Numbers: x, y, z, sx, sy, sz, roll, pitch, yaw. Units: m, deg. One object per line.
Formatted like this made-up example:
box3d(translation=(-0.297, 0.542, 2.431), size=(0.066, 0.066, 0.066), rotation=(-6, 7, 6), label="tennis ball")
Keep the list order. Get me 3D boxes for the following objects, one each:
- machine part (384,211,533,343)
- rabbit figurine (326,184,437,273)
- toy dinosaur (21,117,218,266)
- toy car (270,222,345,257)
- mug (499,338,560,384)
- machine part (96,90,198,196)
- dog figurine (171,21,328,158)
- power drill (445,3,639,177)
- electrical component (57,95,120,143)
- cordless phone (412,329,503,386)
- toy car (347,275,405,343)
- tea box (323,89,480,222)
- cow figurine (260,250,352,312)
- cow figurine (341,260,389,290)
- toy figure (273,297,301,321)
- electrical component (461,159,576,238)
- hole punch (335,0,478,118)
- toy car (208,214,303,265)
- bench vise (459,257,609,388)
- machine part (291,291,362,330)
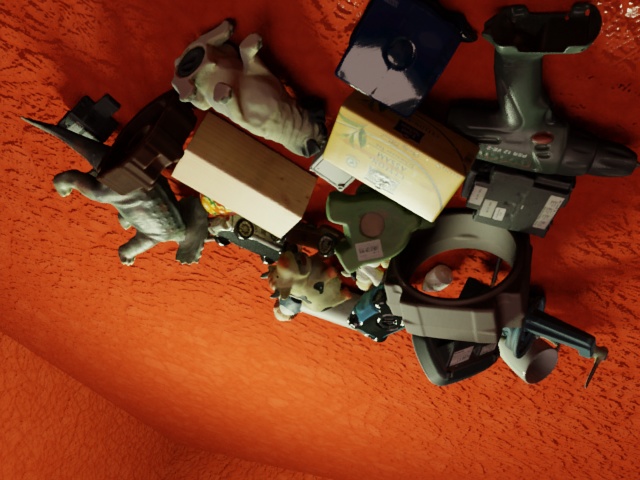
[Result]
box3d(translation=(0.209, 0.046, 0.811), size=(0.201, 0.201, 0.087), rotation=(3, 138, 25), label="machine part")
box3d(translation=(0.088, -0.044, 0.822), size=(0.159, 0.170, 0.121), rotation=(-21, 102, 8), label="rabbit figurine")
box3d(translation=(-0.324, -0.079, 0.964), size=(0.192, 0.131, 0.404), rotation=(-17, 138, 14), label="toy dinosaur")
box3d(translation=(-0.002, -0.003, 0.930), size=(0.089, 0.053, 0.202), rotation=(13, 180, -39), label="toy car")
box3d(translation=(0.400, 0.206, 1.040), size=(0.107, 0.109, 0.080), rotation=(42, 156, 51), label="mug")
box3d(translation=(-0.265, -0.147, 0.825), size=(0.179, 0.179, 0.056), rotation=(-13, 137, 40), label="machine part")
box3d(translation=(-0.094, -0.190, 0.749), size=(0.173, 0.121, 0.190), rotation=(38, -179, 38), label="dog figurine")
box3d(translation=(0.261, -0.160, 0.615), size=(0.232, 0.086, 0.207), rotation=(10, 153, 20), label="power drill")
box3d(translation=(-0.390, -0.202, 0.920), size=(0.119, 0.048, 0.074), rotation=(-10, 136, 40), label="electrical component")
box3d(translation=(0.190, 0.145, 0.883), size=(0.184, 0.146, 0.088), rotation=(36, 128, 50), label="cordless phone")
box3d(translation=(0.131, 0.126, 1.053), size=(0.109, 0.103, 0.161), rotation=(32, 134, -19), label="toy car")
box3d(translation=(0.098, -0.110, 0.674), size=(0.170, 0.068, 0.098), rotation=(30, 143, 6), label="tea box")
box3d(translation=(-0.028, 0.078, 1.027), size=(0.127, 0.086, 0.194), rotation=(-34, 144, 2), label="cow figurine")
box3d(translation=(0.082, 0.031, 0.978), size=(0.098, 0.068, 0.167), rotation=(28, 143, -1), label="cow figurine")
box3d(translation=(-0.075, 0.153, 1.249), size=(0.064, 0.058, 0.154), rotation=(59, 149, 13), label="toy figure")
box3d(translation=(0.269, -0.070, 0.747), size=(0.134, 0.058, 0.114), rotation=(16, 144, 7), label="electrical component")
box3d(translation=(0.089, -0.216, 0.611), size=(0.142, 0.092, 0.115), rotation=(30, 142, -7), label="hole punch")
box3d(translation=(-0.119, -0.001, 1.018), size=(0.074, 0.056, 0.201), rotation=(-15, 149, 41), label="toy car")
box3d(translation=(0.362, 0.139, 0.916), size=(0.241, 0.129, 0.223), rotation=(23, 160, 34), label="bench vise")
box3d(translation=(0.047, 0.142, 1.147), size=(0.243, 0.079, 0.079), rotation=(18, 146, 3), label="machine part")
